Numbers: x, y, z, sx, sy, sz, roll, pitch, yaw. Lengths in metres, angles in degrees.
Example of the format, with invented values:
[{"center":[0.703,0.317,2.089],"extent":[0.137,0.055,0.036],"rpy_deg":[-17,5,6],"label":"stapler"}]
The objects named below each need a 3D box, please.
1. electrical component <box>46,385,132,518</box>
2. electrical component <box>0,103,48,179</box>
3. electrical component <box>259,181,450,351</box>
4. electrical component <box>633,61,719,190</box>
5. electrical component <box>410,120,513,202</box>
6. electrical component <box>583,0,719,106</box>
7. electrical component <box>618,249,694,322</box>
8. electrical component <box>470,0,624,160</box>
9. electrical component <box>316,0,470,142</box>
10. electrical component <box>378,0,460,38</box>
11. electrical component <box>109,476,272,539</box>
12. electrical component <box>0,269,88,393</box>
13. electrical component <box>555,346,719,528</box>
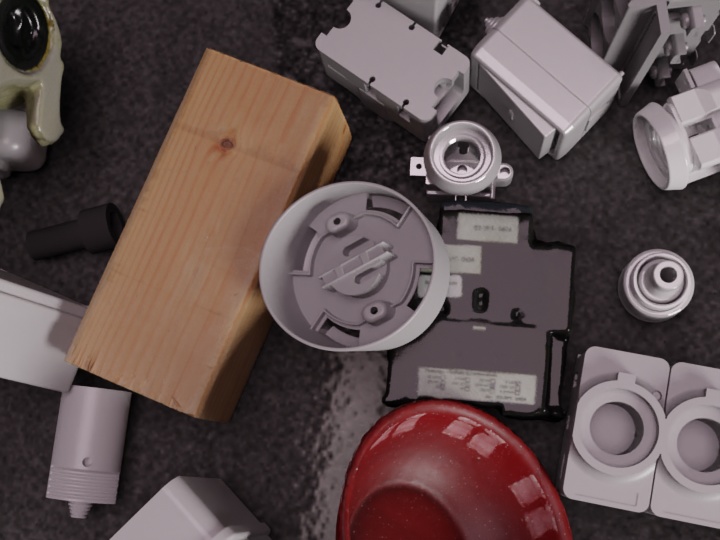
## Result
[{"center":[-0.172,0.115,0.679],"extent":[0.043,0.043,0.081],"rpy_deg":[6,81,6],"label":"electrical component"},{"center":[-0.259,-0.096,0.718],"extent":[0.095,0.053,0.059],"rpy_deg":[3,80,6],"label":"electrical component"},{"center":[0.000,0.000,0.620],"extent":[0.099,0.064,0.099],"rpy_deg":[-5,79,23],"label":"electrical component"},{"center":[0.208,-0.084,0.673],"extent":[0.057,0.058,0.078],"rpy_deg":[-21,79,-1],"label":"electrical component"},{"center":[0.065,-0.067,0.683],"extent":[0.066,0.055,0.048],"rpy_deg":[3,80,6],"label":"electrical component"},{"center":[0.180,-0.159,0.655],"extent":[0.063,0.121,0.078],"rpy_deg":[-6,80,1],"label":"electrical component"},{"center":[0.182,0.008,0.656],"extent":[0.043,0.062,0.043],"rpy_deg":[-1,80,5],"label":"electrical component"},{"center":[0.109,-0.123,0.686],"extent":[0.096,0.061,0.061],"rpy_deg":[43,86,10],"label":"electrical component"},{"center":[0.023,-0.130,0.698],"extent":[0.089,0.055,0.050],"rpy_deg":[36,85,10],"label":"electrical component"},{"center":[0.050,-0.216,0.684],"extent":[0.056,0.108,0.108],"rpy_deg":[28,84,6],"label":"electrical component"},{"center":[-0.101,0.168,0.629],"extent":[0.078,0.113,0.057],"rpy_deg":[-44,76,-3],"label":"electrical component"},{"center":[-0.237,0.025,0.652],"extent":[0.109,0.109,0.056],"rpy_deg":[18,85,34],"label":"electrical component"},{"center":[0.200,0.104,0.638],"extent":[0.150,0.061,0.089],"rpy_deg":[10,81,7],"label":"electrical component"}]
